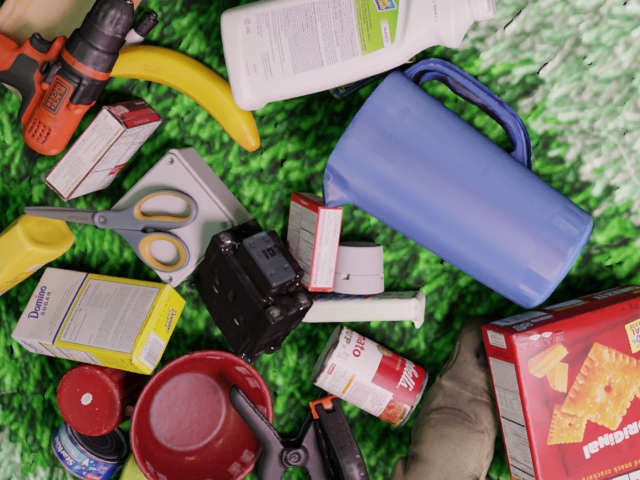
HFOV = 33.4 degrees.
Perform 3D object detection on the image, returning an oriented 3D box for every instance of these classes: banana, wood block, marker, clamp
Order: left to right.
[{"bbox_3d":[-0.257,-0.247,1.113,0.090,0.090,0.206,42,109,6],"label":"wood block"},{"bbox_3d":[-0.214,-0.199,1.145,0.020,0.020,0.121,46,110,5],"label":"marker"},{"bbox_3d":[-0.143,-0.158,1.117,0.198,0.037,0.069,22,92,7],"label":"banana"},{"bbox_3d":[-0.040,0.221,1.142,0.120,0.039,0.171,3,100,-4],"label":"clamp"},{"bbox_3d":[0.033,0.264,1.101,0.036,0.165,0.210,-18,82,-14],"label":"clamp"}]

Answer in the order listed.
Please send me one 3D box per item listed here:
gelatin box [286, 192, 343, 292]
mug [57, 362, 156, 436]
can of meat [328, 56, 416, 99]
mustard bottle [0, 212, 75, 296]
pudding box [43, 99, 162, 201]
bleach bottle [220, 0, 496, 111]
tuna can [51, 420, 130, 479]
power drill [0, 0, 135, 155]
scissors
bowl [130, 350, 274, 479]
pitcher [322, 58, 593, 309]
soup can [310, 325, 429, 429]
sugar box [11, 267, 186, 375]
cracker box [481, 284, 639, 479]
[{"bbox_3d":[-0.007,0.001,1.089,0.030,0.073,0.089,1,103,-24],"label":"gelatin box"},{"bbox_3d":[-0.228,0.172,1.185,0.117,0.081,0.093,20,105,13],"label":"mug"},{"bbox_3d":[0.032,-0.200,1.047,0.084,0.057,0.102,-27,91,23],"label":"can of meat"},{"bbox_3d":[-0.371,0.039,1.199,0.192,0.096,0.058,-34,88,20],"label":"mustard bottle"},{"bbox_3d":[-0.229,-0.097,1.132,0.039,0.090,0.114,44,110,5],"label":"pudding box"},{"bbox_3d":[0.037,-0.188,0.983,0.251,0.068,0.102,-7,99,20],"label":"bleach bottle"},{"bbox_3d":[-0.258,0.232,1.204,0.086,0.086,0.034,41,107,7],"label":"tuna can"},{"bbox_3d":[-0.289,-0.203,1.051,0.188,0.057,0.185,37,109,7],"label":"power drill"},{"bbox_3d":[-0.216,-0.004,1.122,0.202,0.016,0.096,-9,97,20],"label":"scissors"},{"bbox_3d":[-0.133,0.192,1.148,0.161,0.055,0.162,-4,99,-26],"label":"bowl"},{"bbox_3d":[0.136,-0.052,1.012,0.243,0.144,0.149,34,120,5],"label":"pitcher"},{"bbox_3d":[0.050,0.138,1.086,0.102,0.068,0.068,28,108,-3],"label":"soup can"},{"bbox_3d":[-0.240,0.086,1.153,0.176,0.048,0.093,5,60,33],"label":"sugar box"},{"bbox_3d":[0.255,0.164,0.996,0.164,0.072,0.214,-13,96,-15],"label":"cracker box"}]
